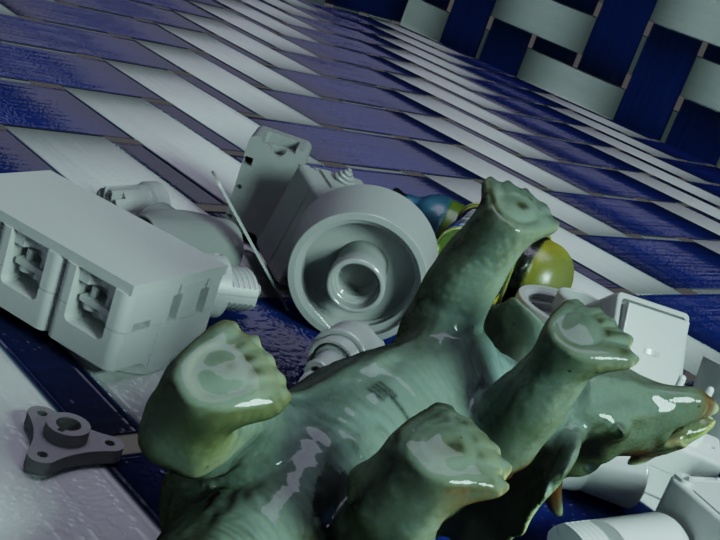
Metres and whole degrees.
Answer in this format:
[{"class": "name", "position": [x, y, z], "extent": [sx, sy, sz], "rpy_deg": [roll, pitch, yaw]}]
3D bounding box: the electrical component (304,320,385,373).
[{"class": "electrical component", "position": [-0.013, 0.057, 0.672], "extent": [0.043, 0.043, 0.062], "rpy_deg": [26, 20, 19]}]

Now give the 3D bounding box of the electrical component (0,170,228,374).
[{"class": "electrical component", "position": [-0.171, -0.001, 0.644], "extent": [0.150, 0.061, 0.089], "rpy_deg": [27, 19, 22]}]

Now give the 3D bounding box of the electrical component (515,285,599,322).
[{"class": "electrical component", "position": [0.166, 0.049, 0.857], "extent": [0.108, 0.060, 0.108], "rpy_deg": [18, 18, -6]}]

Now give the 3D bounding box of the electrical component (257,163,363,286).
[{"class": "electrical component", "position": [-0.026, -0.033, 0.828], "extent": [0.062, 0.096, 0.061], "rpy_deg": [12, 30, -35]}]

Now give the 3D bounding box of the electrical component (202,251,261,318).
[{"class": "electrical component", "position": [-0.104, 0.010, 0.716], "extent": [0.081, 0.043, 0.043], "rpy_deg": [8, 21, -34]}]

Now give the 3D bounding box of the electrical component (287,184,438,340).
[{"class": "electrical component", "position": [0.000, 0.000, 0.759], "extent": [0.108, 0.108, 0.060], "rpy_deg": [19, 23, -1]}]

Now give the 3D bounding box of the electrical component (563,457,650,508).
[{"class": "electrical component", "position": [0.137, 0.118, 0.655], "extent": [0.065, 0.044, 0.044], "rpy_deg": [12, 19, -9]}]

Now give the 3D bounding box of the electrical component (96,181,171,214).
[{"class": "electrical component", "position": [-0.174, -0.047, 0.821], "extent": [0.046, 0.040, 0.040], "rpy_deg": [-6, 30, -43]}]

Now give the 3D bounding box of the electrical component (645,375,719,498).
[{"class": "electrical component", "position": [0.205, 0.106, 0.703], "extent": [0.066, 0.076, 0.047], "rpy_deg": [23, 18, 10]}]

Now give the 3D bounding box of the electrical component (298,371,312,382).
[{"class": "electrical component", "position": [-0.010, 0.077, 0.615], "extent": [0.062, 0.048, 0.048], "rpy_deg": [25, 17, 38]}]

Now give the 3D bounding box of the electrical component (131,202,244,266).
[{"class": "electrical component", "position": [-0.138, -0.024, 0.778], "extent": [0.077, 0.044, 0.079], "rpy_deg": [1, 26, -47]}]

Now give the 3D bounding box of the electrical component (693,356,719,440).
[{"class": "electrical component", "position": [0.305, 0.105, 0.831], "extent": [0.099, 0.064, 0.099], "rpy_deg": [18, 18, -6]}]

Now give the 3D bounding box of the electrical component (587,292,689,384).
[{"class": "electrical component", "position": [0.193, 0.071, 0.771], "extent": [0.062, 0.096, 0.061], "rpy_deg": [18, -19, -14]}]

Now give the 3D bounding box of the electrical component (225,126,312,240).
[{"class": "electrical component", "position": [-0.078, -0.070, 0.904], "extent": [0.050, 0.089, 0.055], "rpy_deg": [19, 17, -3]}]

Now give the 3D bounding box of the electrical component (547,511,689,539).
[{"class": "electrical component", "position": [0.127, 0.148, 0.548], "extent": [0.081, 0.043, 0.043], "rpy_deg": [5, 23, -38]}]

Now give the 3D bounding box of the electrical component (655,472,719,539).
[{"class": "electrical component", "position": [0.203, 0.159, 0.567], "extent": [0.062, 0.061, 0.096], "rpy_deg": [9, 20, -30]}]
